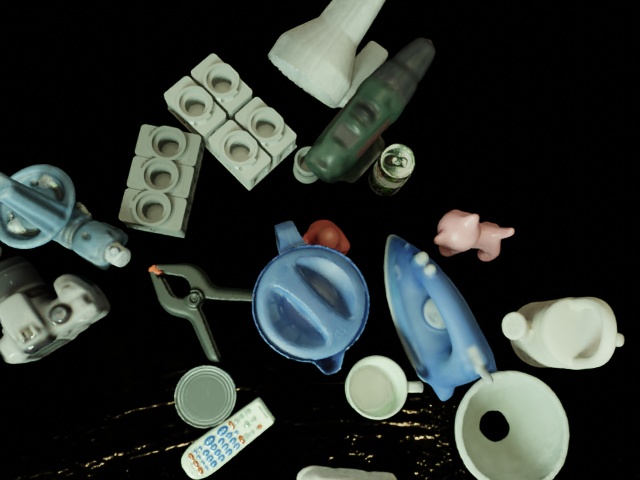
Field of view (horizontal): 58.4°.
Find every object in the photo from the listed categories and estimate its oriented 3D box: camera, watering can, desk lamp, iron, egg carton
[{"bbox_3d":[-0.393,0.082,0.793,0.143,0.100,0.137,-34,84,-10],"label":"camera"},{"bbox_3d":[0.345,0.133,0.808,0.173,0.194,0.101,-14,81,-8],"label":"watering can"},{"bbox_3d":[0.022,-0.278,0.842,0.118,0.213,0.203,36,78,2],"label":"desk lamp"},{"bbox_3d":[0.169,0.097,0.824,0.119,0.141,0.258,-25,83,-9],"label":"iron"},{"bbox_3d":[0.037,0.374,0.797,0.150,0.069,0.107,6,79,-4],"label":"egg carton"}]

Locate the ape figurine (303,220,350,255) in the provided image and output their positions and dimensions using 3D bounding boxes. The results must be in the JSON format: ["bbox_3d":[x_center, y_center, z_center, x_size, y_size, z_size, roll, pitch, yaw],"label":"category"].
[{"bbox_3d":[0.008,0.003,0.851,0.078,0.092,0.076,12,79,-3],"label":"ape figurine"}]

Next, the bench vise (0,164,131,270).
[{"bbox_3d":[-0.350,-0.042,0.759,0.207,0.219,0.121,12,79,-3],"label":"bench vise"}]

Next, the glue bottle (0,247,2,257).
[{"bbox_3d":[-0.498,0.000,0.760,0.078,0.173,0.037,12,79,-3],"label":"glue bottle"}]

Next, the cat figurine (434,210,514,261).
[{"bbox_3d":[0.227,-0.011,0.862,0.128,0.117,0.067,3,79,-5],"label":"cat figurine"}]

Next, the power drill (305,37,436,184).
[{"bbox_3d":[0.065,-0.166,0.828,0.075,0.208,0.230,40,79,3],"label":"power drill"}]

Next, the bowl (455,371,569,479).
[{"bbox_3d":[0.268,0.274,0.835,0.167,0.074,0.167,1,79,-5],"label":"bowl"}]
